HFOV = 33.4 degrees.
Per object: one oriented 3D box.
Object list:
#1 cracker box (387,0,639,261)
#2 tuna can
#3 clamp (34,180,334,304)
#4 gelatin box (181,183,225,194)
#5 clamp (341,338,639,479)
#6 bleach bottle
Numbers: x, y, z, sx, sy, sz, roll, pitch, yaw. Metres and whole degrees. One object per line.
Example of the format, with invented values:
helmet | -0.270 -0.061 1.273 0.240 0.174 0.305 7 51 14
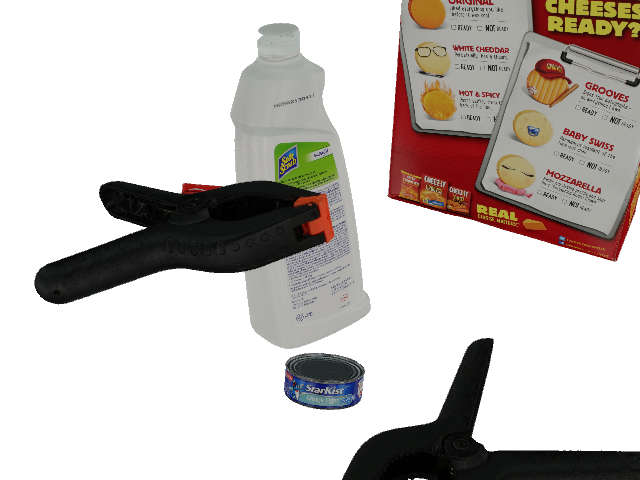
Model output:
cracker box | 0.135 -0.105 0.676 0.164 0.214 0.072 17 43 18
tuna can | 0.004 0.151 1.150 0.086 0.034 0.086 5 13 -1
clamp | -0.081 -0.001 0.627 0.172 0.039 0.120 -2 37 24
gelatin box | -0.101 -0.022 1.085 0.089 0.073 0.030 6 -43 -3
clamp | 0.084 0.133 0.668 0.209 0.036 0.165 -17 34 -24
bleach bottle | -0.017 -0.044 0.827 0.102 0.251 0.068 -23 34 -33
